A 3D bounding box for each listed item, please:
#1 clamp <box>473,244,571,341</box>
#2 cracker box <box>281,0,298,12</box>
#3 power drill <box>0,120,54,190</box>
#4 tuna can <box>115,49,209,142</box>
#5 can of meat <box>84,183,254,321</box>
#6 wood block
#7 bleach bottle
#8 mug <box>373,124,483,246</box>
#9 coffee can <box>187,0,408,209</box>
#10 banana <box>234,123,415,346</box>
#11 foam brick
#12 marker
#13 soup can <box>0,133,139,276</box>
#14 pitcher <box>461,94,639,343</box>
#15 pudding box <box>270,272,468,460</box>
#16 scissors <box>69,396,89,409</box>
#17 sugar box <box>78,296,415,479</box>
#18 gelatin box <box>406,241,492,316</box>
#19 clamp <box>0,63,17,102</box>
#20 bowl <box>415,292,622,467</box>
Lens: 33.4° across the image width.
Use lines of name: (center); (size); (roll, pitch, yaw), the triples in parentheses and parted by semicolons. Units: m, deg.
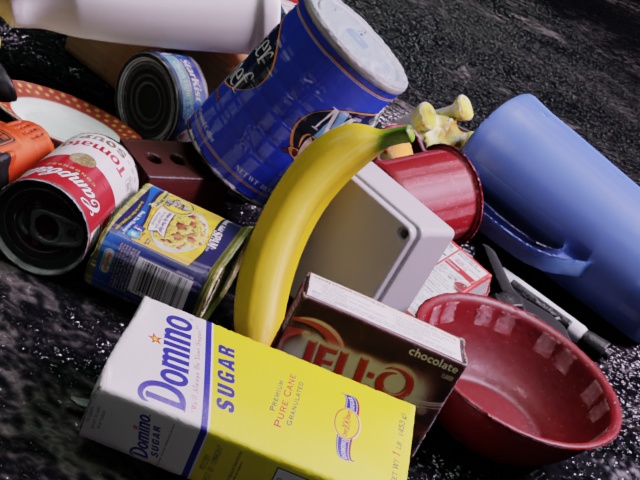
clamp: (0.152, 0.057, 0.885); (0.120, 0.039, 0.172); (-20, 51, -43)
cracker box: (-0.078, -0.220, 1.149); (0.163, 0.072, 0.214); (4, 33, -37)
power drill: (-0.298, -0.075, 0.723); (0.188, 0.057, 0.184); (33, 24, 8)
tuna can: (-0.135, -0.118, 0.901); (0.033, 0.086, 0.086); (-12, 45, -48)
can of meat: (-0.102, 0.011, 0.733); (0.084, 0.057, 0.102); (25, 27, 2)
wood block: (-0.128, -0.166, 0.989); (0.206, 0.090, 0.090); (38, 29, 23)
bleach bottle: (-0.163, -0.198, 0.887); (0.250, 0.068, 0.102); (-1, 39, -11)
mug: (0.077, -0.044, 0.922); (0.081, 0.093, 0.117); (-13, 86, -33)
coffee can: (-0.018, -0.106, 0.814); (0.102, 0.140, 0.103); (38, 24, -21)
banana: (-0.014, -0.008, 0.731); (0.070, 0.198, 0.037); (26, -8, 48)
foam brick: (-0.117, -0.041, 0.818); (0.078, 0.051, 0.053); (-1, 38, -42)
marker: (0.204, 0.066, 0.935); (0.121, 0.020, 0.020); (38, 29, 22)
soup can: (-0.171, -0.027, 0.730); (0.068, 0.069, 0.102); (26, 26, 0)
pitcher: (0.237, -0.015, 0.999); (0.243, 0.149, 0.145); (43, -4, 25)
pudding box: (0.023, 0.083, 0.674); (0.113, 0.090, 0.039); (22, 27, -7)
scissors: (-0.041, 0.133, 0.612); (0.201, 0.016, 0.096); (11, 30, -25)
sugar box: (-0.037, 0.101, 0.603); (0.176, 0.048, 0.093); (24, 30, -4)
gelatin box: (0.079, 0.034, 0.839); (0.089, 0.030, 0.073); (-30, 56, -27)
clamp: (-0.277, -0.194, 0.818); (0.210, 0.036, 0.164); (22, 54, 13)
bowl: (0.129, 0.108, 0.757); (0.162, 0.055, 0.162); (20, 28, -11)
